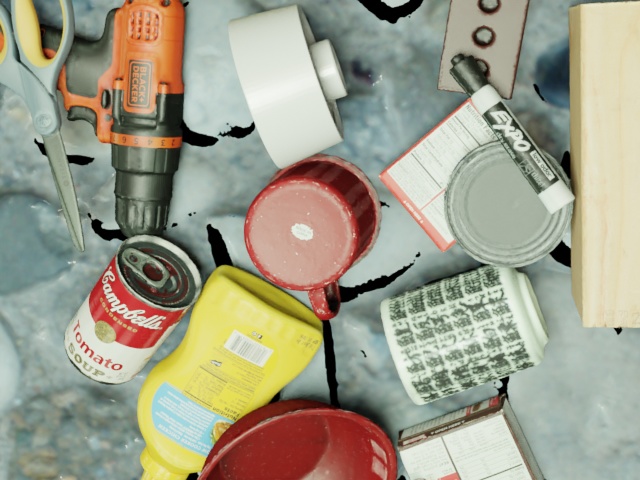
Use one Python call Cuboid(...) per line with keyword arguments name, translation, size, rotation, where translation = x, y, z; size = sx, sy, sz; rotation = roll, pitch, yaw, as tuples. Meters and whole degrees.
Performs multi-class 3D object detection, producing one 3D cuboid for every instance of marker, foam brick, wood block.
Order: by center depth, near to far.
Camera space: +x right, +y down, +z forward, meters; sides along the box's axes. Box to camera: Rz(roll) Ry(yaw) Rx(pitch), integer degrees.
Cuboid(name="marker", translation=(0.123, -0.071, 0.694), size=(0.020, 0.020, 0.121), rotation=(-36, 83, 15))
Cuboid(name="wood block", translation=(0.214, -0.053, 0.708), size=(0.090, 0.090, 0.206), rotation=(-1, 101, 10))
Cuboid(name="foam brick", translation=(0.113, -0.139, 0.730), size=(0.053, 0.051, 0.078), rotation=(9, 103, 9))

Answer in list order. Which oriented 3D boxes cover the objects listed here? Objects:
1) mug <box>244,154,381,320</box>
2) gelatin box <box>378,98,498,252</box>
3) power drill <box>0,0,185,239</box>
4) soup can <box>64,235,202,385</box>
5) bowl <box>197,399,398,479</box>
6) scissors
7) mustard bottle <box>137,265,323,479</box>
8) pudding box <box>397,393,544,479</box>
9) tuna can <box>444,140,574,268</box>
Cuboid(name="mug", translation=(-0.005, 0.001, 0.766), size=(0.093, 0.081, 0.117), rotation=(-6, 100, 12))
Cuboid(name="gelatin box", translation=(0.098, -0.048, 0.763), size=(0.089, 0.030, 0.073), rotation=(-41, 91, 13))
Cuboid(name="power drill", translation=(-0.193, -0.097, 0.798), size=(0.188, 0.057, 0.184), rotation=(7, 98, 7))
Cuboid(name="soup can", translation=(-0.142, 0.054, 0.797), size=(0.068, 0.068, 0.102), rotation=(41, 125, 1))
Cuboid(name="bowl", translation=(-0.026, 0.174, 0.798), size=(0.162, 0.055, 0.162), rotation=(-10, 124, -15))
Cuboid(name="scissors", translation=(-0.213, -0.093, 0.763), size=(0.096, 0.016, 0.202), rotation=(3, 98, 9))
Cuboid(name="mustard bottle", translation=(-0.084, 0.119, 0.817), size=(0.096, 0.058, 0.192), rotation=(30, 106, -12))
Cuboid(name="pudding box", translation=(0.120, 0.184, 0.802), size=(0.090, 0.039, 0.113), rotation=(-23, 98, 14))
Cuboid(name="tuna can", translation=(0.127, -0.026, 0.727), size=(0.086, 0.033, 0.086), rotation=(1, 98, 7))
